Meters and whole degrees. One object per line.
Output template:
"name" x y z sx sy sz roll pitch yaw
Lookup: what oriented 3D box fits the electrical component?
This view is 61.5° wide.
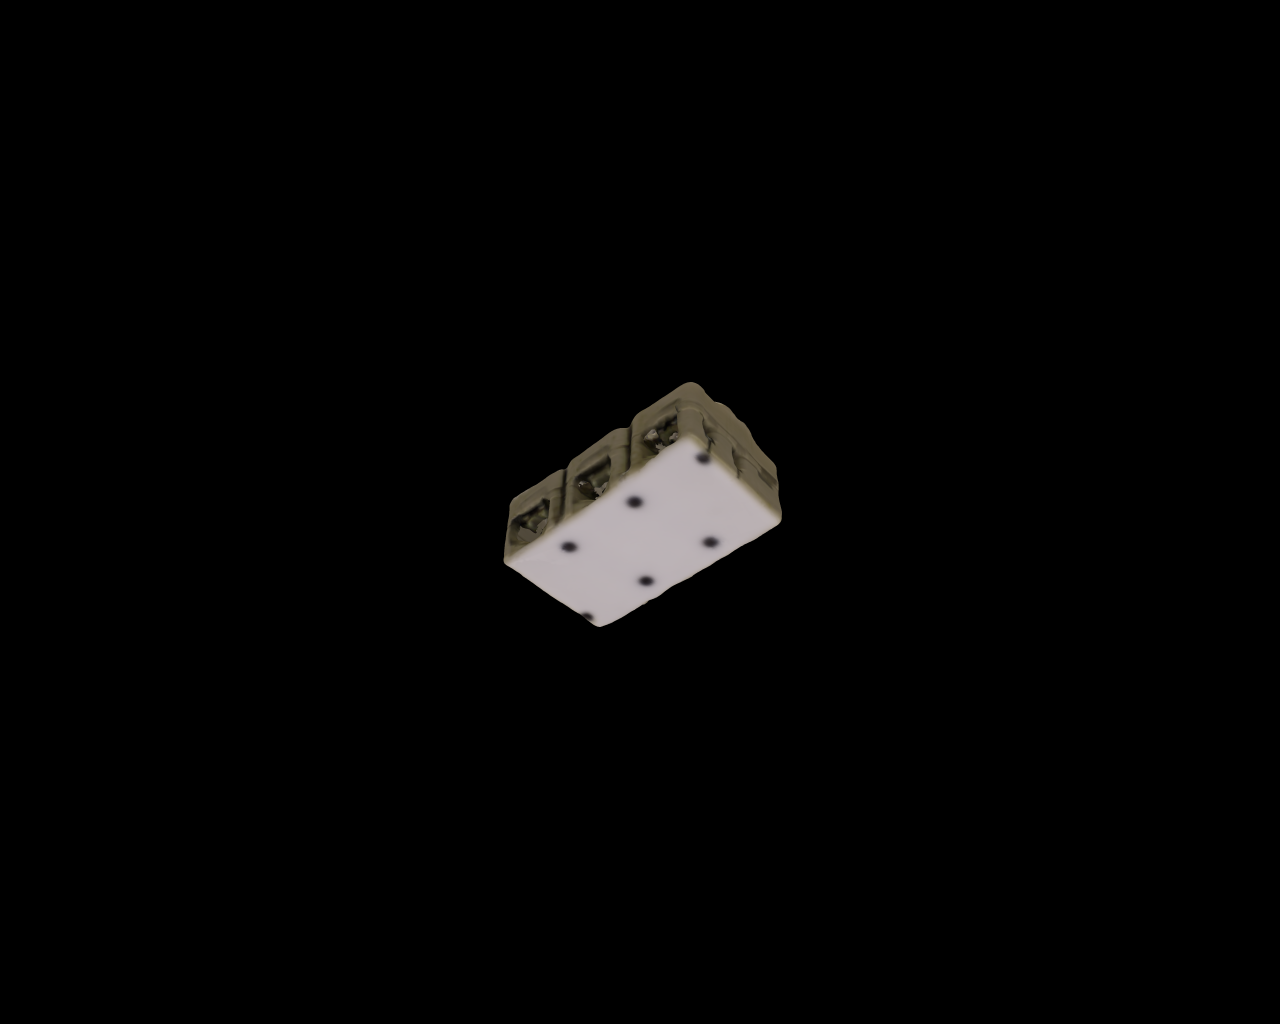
"electrical component" 0.001 -0.003 0.650 0.150 0.062 0.089 -32 -54 27
